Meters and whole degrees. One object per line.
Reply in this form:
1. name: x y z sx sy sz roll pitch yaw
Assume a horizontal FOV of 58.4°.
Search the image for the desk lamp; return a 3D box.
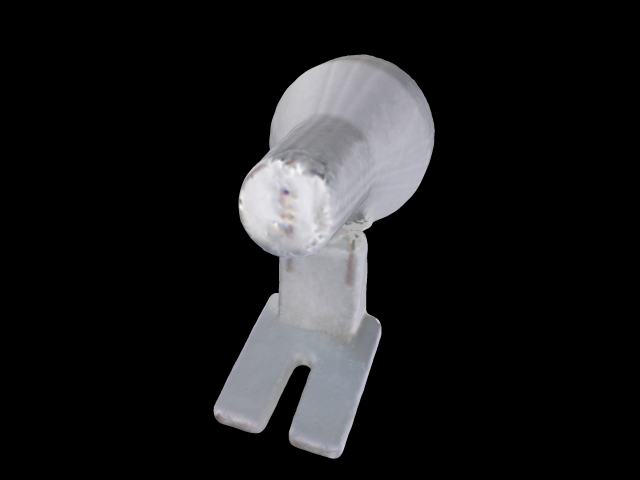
1. desk lamp: 0.004 0.001 0.400 0.117 0.214 0.203 11 43 13
